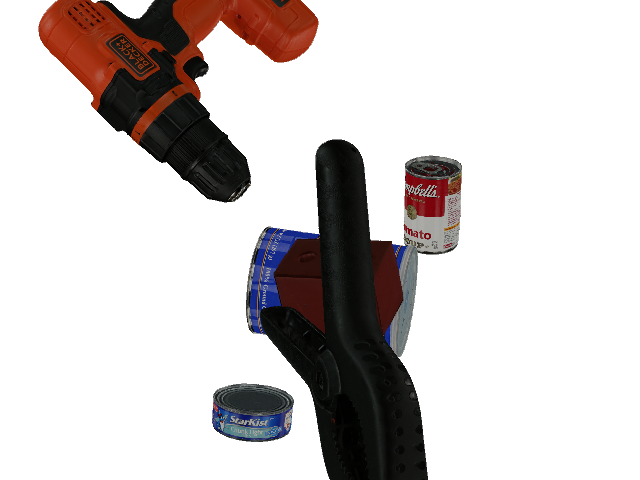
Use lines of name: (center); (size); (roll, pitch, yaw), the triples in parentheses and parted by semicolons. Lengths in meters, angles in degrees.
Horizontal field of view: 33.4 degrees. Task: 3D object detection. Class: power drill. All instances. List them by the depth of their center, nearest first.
power drill: (-0.082, -0.132, 0.779); (0.187, 0.184, 0.057); (-44, -1, -42)

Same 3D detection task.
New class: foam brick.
foam brick: (0.014, 0.034, 0.775); (0.078, 0.051, 0.053); (1, 30, 21)

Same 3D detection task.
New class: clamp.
clamp: (0.017, 0.062, 0.560); (0.036, 0.165, 0.210); (-4, 46, -20)

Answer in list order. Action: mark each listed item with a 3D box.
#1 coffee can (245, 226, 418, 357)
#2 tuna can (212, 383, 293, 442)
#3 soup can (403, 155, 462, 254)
coffee can: (0.013, 0.047, 0.988); (0.140, 0.103, 0.102); (8, 2, 12)
tuna can: (-0.072, 0.182, 1.131); (0.086, 0.034, 0.086); (5, 12, -1)
soup can: (0.134, -0.043, 1.283); (0.068, 0.102, 0.068); (-1, 26, 0)
